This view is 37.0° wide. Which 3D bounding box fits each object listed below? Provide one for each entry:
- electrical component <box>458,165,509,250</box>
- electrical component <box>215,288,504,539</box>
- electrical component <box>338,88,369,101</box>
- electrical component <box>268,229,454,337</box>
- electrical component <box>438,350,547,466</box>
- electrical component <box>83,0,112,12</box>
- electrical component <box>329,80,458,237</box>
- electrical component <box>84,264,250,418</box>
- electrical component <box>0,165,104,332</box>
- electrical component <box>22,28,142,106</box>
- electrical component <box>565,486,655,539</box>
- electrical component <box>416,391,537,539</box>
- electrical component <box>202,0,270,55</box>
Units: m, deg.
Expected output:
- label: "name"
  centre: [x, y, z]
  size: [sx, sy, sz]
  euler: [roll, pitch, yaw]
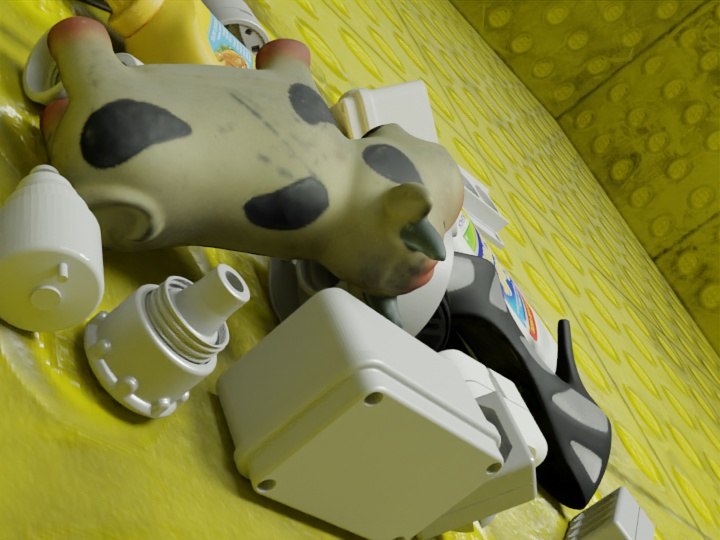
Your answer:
- label: "electrical component"
  centre: [0.074, -0.059, 0.964]
  size: [0.121, 0.063, 0.078]
  euler: [29, 28, -53]
- label: "electrical component"
  centre: [0.002, 0.069, 0.477]
  size: [0.113, 0.078, 0.057]
  euler: [35, 20, -44]
- label: "electrical component"
  centre: [0.005, -0.123, 0.950]
  size: [0.043, 0.043, 0.081]
  euler: [41, 20, -32]
- label: "electrical component"
  centre: [0.000, 0.000, 0.585]
  size: [0.064, 0.099, 0.099]
  euler: [19, 36, -50]
- label: "electrical component"
  centre: [0.066, 0.095, 0.636]
  size: [0.095, 0.054, 0.059]
  euler: [32, 25, -49]
- label: "electrical component"
  centre: [-0.176, -0.219, 0.646]
  size: [0.108, 0.056, 0.109]
  euler: [55, 17, 13]
- label: "electrical component"
  centre: [0.020, -0.069, 0.750]
  size: [0.078, 0.057, 0.113]
  euler: [-177, -107, -78]
- label: "electrical component"
  centre: [-0.070, 0.023, 0.409]
  size: [0.048, 0.062, 0.048]
  euler: [46, 17, -19]
- label: "electrical component"
  centre: [-0.117, -0.012, 0.398]
  size: [0.040, 0.040, 0.078]
  euler: [39, 21, -37]
- label: "electrical component"
  centre: [-0.128, -0.089, 0.522]
  size: [0.055, 0.045, 0.045]
  euler: [33, 25, -48]
- label: "electrical component"
  centre: [0.181, 0.200, 0.731]
  size: [0.075, 0.047, 0.083]
  euler: [54, 17, 6]
- label: "electrical component"
  centre: [0.053, 0.111, 0.562]
  size: [0.076, 0.066, 0.047]
  euler: [77, -8, -48]
- label: "electrical component"
  centre: [-0.094, -0.160, 0.748]
  size: [0.055, 0.055, 0.047]
  euler: [37, 18, -41]
